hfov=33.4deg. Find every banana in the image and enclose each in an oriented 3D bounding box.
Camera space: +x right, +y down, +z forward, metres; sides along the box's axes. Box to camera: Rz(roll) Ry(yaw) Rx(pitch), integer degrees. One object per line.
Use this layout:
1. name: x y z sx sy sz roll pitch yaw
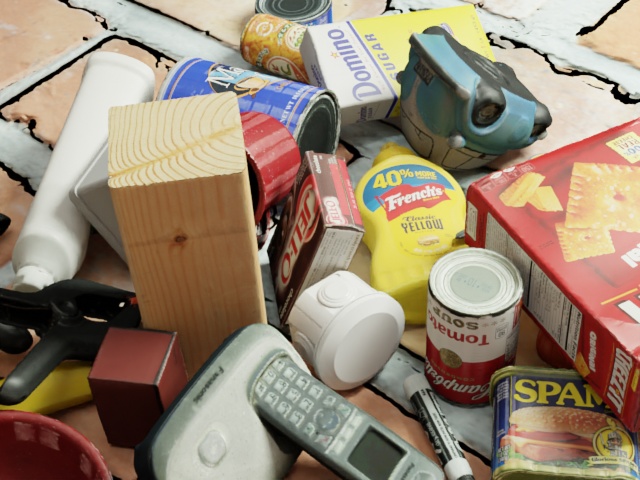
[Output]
1. banana: -0.236 0.141 0.776 0.069 0.037 0.197 45 61 5

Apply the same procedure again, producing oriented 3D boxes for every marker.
1. marker: 0.088 0.144 0.752 0.020 0.020 0.121 -15 44 -11

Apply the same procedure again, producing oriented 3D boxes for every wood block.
1. wood block: -0.090 0.006 0.777 0.090 0.206 0.090 -7 44 -4

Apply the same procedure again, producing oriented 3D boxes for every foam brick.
1. foam brick: -0.128 0.107 0.769 0.051 0.078 0.053 4 43 10

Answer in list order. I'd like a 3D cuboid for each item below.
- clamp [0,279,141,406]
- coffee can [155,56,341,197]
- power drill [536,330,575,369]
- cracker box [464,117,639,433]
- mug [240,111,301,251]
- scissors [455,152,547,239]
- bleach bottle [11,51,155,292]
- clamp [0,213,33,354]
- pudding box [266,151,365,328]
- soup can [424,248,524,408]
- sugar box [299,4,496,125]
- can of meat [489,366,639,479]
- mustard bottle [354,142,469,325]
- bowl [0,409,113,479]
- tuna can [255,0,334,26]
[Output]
1. clamp: -0.194 0.070 0.790 0.171 0.039 0.120 -2 47 -42
2. coffee can: -0.065 -0.101 0.961 0.140 0.103 0.102 17 48 20
3. power drill: 0.279 0.052 0.804 0.185 0.057 0.187 20 49 23
4. cracker box: 0.226 0.012 0.758 0.164 0.072 0.214 -21 44 -15
5. mug: -0.064 -0.046 0.872 0.093 0.117 0.081 -5 19 29
6. scissors: 0.171 -0.041 0.909 0.201 0.016 0.096 -11 34 -27
7. bleach bottle: -0.208 -0.049 0.920 0.068 0.103 0.250 15 46 -3
8. clamp: -0.334 0.012 0.854 0.209 0.036 0.164 17 30 -27
9. pudding box: -0.006 0.001 0.841 0.039 0.114 0.090 7 41 -17
10. soup can: 0.110 0.064 0.774 0.068 0.102 0.068 -2 44 2
11. sugar box: 0.077 -0.169 1.023 0.176 0.048 0.093 -11 69 -20
12. can of meat: 0.166 0.138 0.727 0.102 0.057 0.084 3 47 8
13. mustard bottle: 0.077 -0.017 0.893 0.096 0.058 0.191 -7 43 -5
14. bowl: -0.210 0.193 0.691 0.162 0.055 0.162 2 51 -3
15. tuna can: -0.028 -0.245 1.156 0.086 0.034 0.086 -3 44 2
